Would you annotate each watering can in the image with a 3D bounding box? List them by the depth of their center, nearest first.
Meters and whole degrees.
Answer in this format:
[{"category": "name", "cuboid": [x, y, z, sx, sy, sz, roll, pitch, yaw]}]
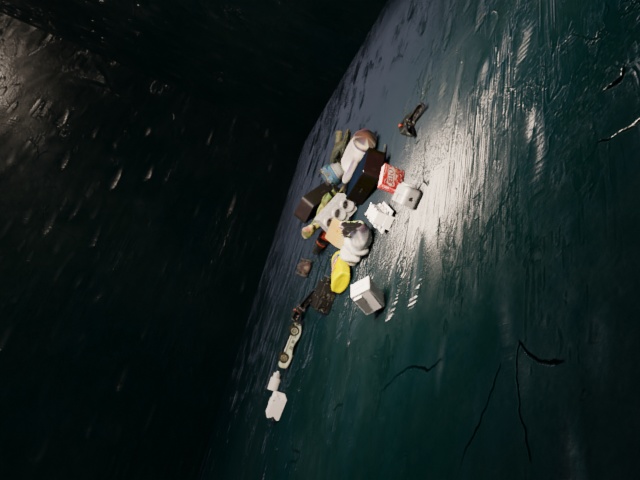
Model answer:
[{"category": "watering can", "cuboid": [0.165, -0.386, 2.224, 0.104, 0.219, 0.356, 25, 41, -4]}]

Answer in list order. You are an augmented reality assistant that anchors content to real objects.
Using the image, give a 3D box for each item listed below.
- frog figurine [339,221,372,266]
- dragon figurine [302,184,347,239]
[{"category": "frog figurine", "cuboid": [0.123, 0.019, 1.742, 0.123, 0.156, 0.139, -22, 29, -14]}, {"category": "dragon figurine", "cuboid": [0.007, -0.112, 2.233, 0.240, 0.122, 0.416, -40, 6, 22]}]
